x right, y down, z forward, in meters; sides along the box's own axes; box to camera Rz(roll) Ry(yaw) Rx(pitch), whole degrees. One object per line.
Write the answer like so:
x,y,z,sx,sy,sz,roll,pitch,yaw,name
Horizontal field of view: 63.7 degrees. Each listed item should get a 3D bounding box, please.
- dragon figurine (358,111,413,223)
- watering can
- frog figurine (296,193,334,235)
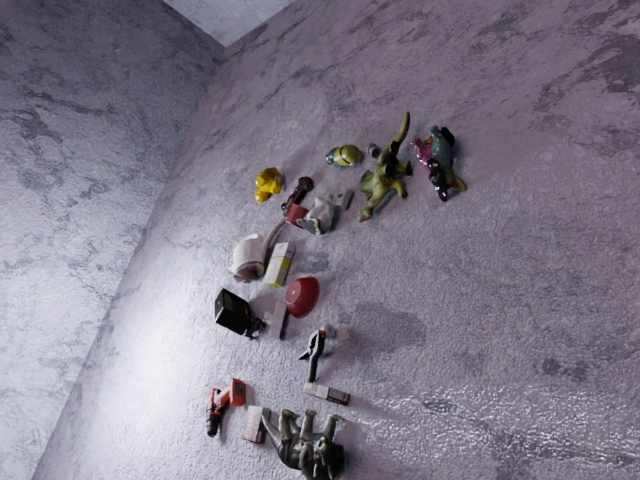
0.210,-0.244,1.811,0.121,0.418,0.240,28,-26,-26,dragon figurine
-0.273,0.052,2.198,0.344,0.230,0.102,-31,-47,23,watering can
0.006,-0.099,1.966,0.162,0.122,0.135,-50,12,-33,frog figurine
